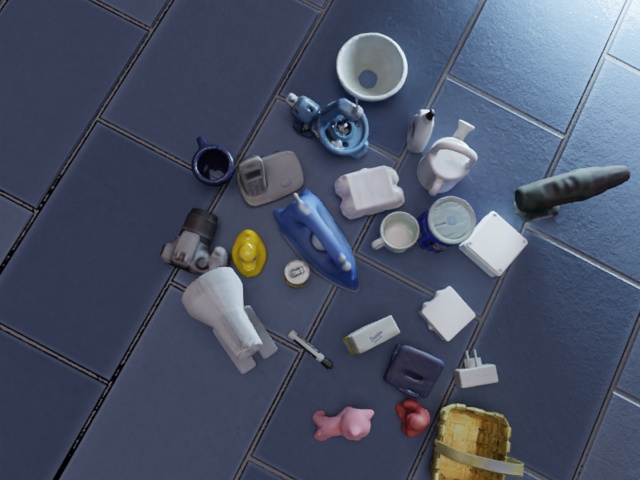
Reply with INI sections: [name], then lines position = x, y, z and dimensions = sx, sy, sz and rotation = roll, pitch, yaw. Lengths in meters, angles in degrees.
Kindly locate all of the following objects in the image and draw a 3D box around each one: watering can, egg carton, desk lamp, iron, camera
[watering can]
position = 0.285, -0.182, 1.265
dimensions = 0.101, 0.194, 0.173
rotation = 5, 80, -3
[egg carton]
position = 0.112, -0.110, 1.303
dimensions = 0.150, 0.069, 0.107
rotation = -15, 82, -7
[desk lamp]
position = -0.176, 0.166, 1.163
dimensions = 0.118, 0.213, 0.203
rotation = -35, 85, -9
[iron]
position = 0.011, 0.004, 1.240
dimensions = 0.119, 0.141, 0.258
rotation = -38, 85, -9
[camera]
position = -0.258, 0.006, 1.240
dimensions = 0.143, 0.100, 0.137
rotation = 19, 80, -1

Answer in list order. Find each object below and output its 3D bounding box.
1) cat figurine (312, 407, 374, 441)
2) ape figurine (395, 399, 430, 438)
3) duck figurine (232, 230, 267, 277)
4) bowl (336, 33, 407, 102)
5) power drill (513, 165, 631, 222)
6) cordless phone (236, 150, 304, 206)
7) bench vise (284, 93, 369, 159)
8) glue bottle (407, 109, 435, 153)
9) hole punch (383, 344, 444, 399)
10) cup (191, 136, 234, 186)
[cat figurine]
position = 0.050, 0.388, 1.193
dimensions = 0.128, 0.117, 0.067
rotation = -9, 81, -6
[ape figurine]
position = 0.201, 0.383, 1.218
dimensions = 0.076, 0.092, 0.078
rotation = 18, 80, -1
[duck figurine]
position = -0.156, 0.026, 1.252
dimensions = 0.077, 0.086, 0.104
rotation = -4, 81, -5
[bowl]
position = 0.117, -0.394, 1.347
dimensions = 0.167, 0.074, 0.167
rotation = 1, 81, -4
[power drill]
position = 0.526, -0.103, 1.263
dimensions = 0.229, 0.208, 0.075
rotation = -14, 82, -6
[cordless phone]
position = -0.109, -0.149, 1.234
dimensions = 0.147, 0.185, 0.094
rotation = -25, 83, -8
[bench vise]
position = 0.016, -0.257, 1.244
dimensions = 0.207, 0.219, 0.121
rotation = 12, 80, -2
[glue bottle]
position = 0.230, -0.256, 1.283
dimensions = 0.037, 0.173, 0.078
rotation = 1, 81, -4
[hole punch]
position = 0.202, 0.285, 1.234
dimensions = 0.108, 0.091, 0.101
rotation = 23, 80, 0
[cup]
position = -0.240, -0.167, 1.273
dimensions = 0.092, 0.095, 0.118
rotation = -27, 84, -8
